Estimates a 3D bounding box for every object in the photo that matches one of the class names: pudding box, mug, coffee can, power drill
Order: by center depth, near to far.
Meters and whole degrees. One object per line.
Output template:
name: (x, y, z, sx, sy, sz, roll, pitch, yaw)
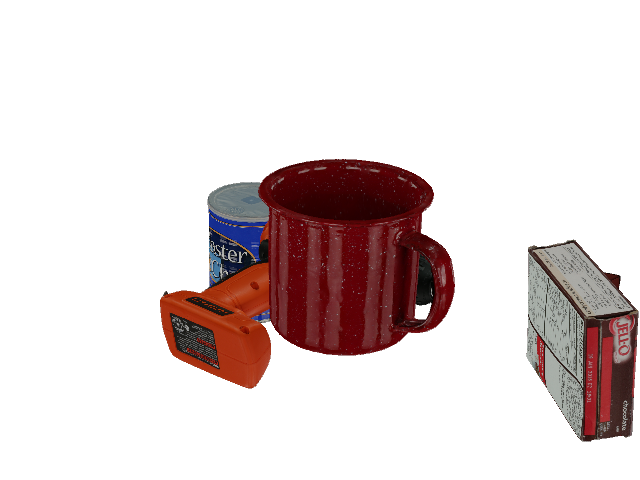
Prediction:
mug: (0.022, 0.013, 0.574, 0.117, 0.081, 0.093, 20, 30, 35)
pudding box: (0.168, 0.062, 0.696, 0.039, 0.090, 0.113, -7, 24, -7)
power drill: (-0.017, 0.044, 0.845, 0.185, 0.057, 0.187, 14, 32, 39)
coffee can: (-0.083, 0.014, 1.279, 0.103, 0.140, 0.103, 2, 26, -1)

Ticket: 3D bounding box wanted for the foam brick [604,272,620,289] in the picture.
foam brick: (0.230, 0.068, 0.952, 0.053, 0.078, 0.051, 12, 18, 38)
